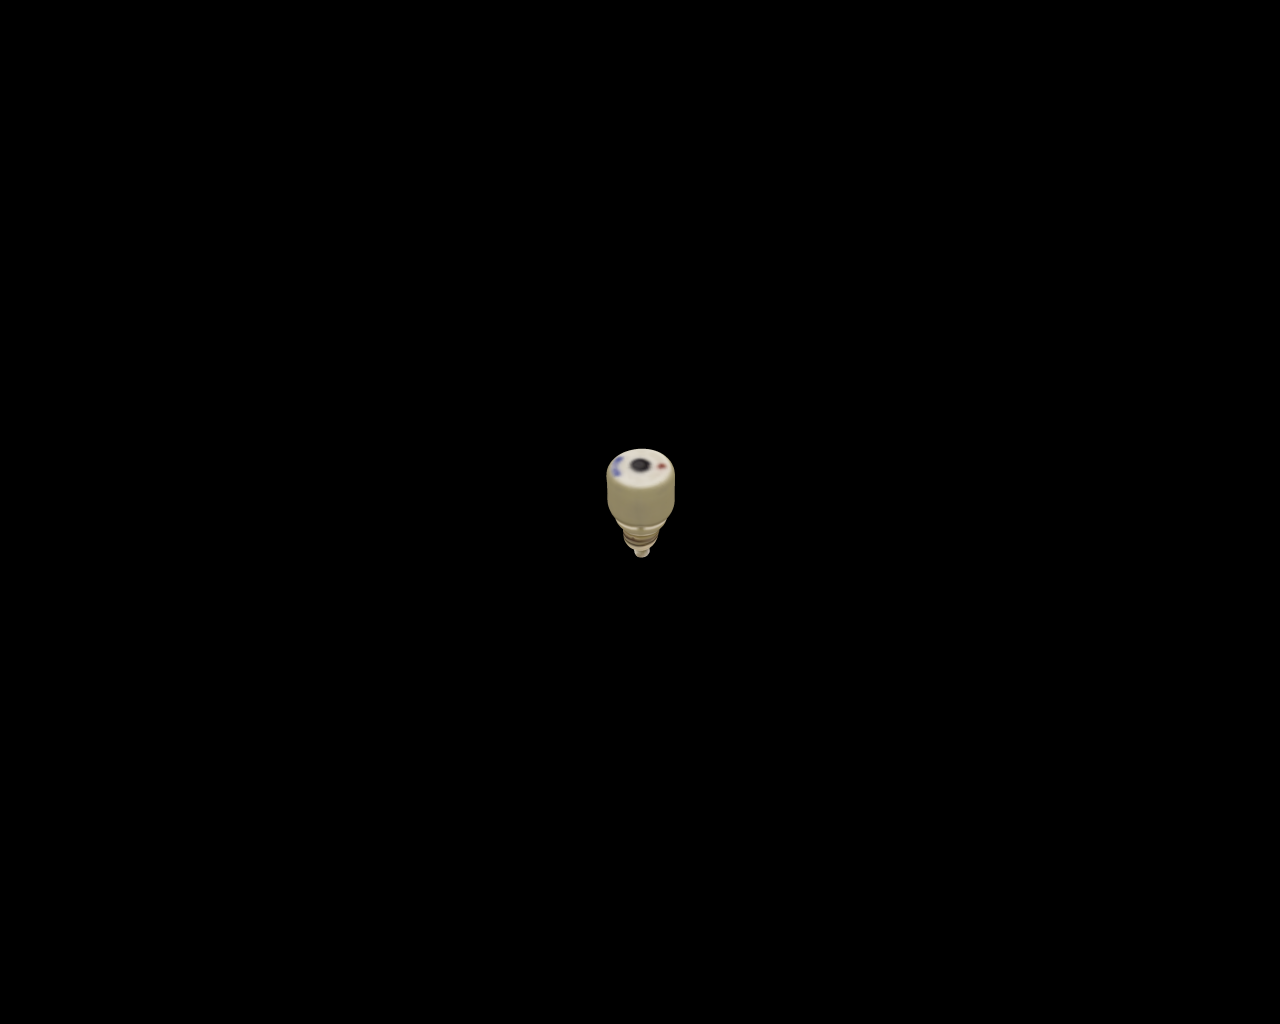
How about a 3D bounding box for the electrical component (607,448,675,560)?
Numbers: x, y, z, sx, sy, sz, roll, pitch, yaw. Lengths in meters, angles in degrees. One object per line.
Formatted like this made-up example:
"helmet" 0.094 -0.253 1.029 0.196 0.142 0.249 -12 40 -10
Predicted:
"electrical component" 0.001 -0.003 0.650 0.040 0.078 0.040 0 43 0
